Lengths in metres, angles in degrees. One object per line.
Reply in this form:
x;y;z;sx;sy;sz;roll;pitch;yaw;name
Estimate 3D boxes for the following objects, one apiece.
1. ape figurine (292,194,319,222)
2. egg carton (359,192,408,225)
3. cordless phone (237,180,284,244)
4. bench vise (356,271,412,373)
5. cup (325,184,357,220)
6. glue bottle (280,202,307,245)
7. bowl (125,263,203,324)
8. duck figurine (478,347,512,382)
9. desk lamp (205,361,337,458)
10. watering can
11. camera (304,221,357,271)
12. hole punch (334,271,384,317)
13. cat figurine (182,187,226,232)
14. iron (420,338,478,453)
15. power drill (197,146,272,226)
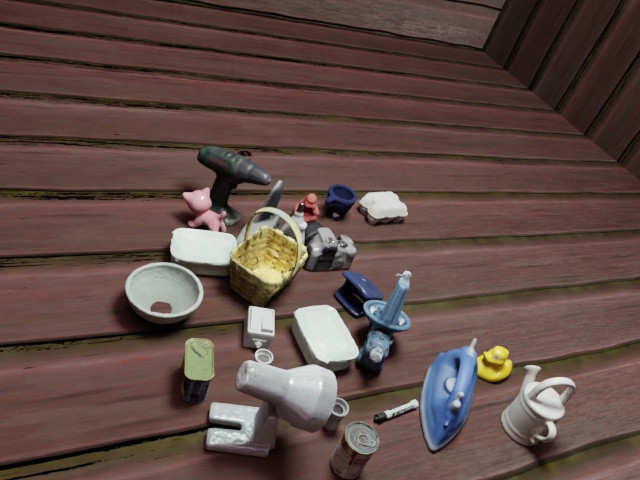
-0.036;-0.097;1.693;0.078;0.092;0.076;22;37;1;ape figurine
0.202;-0.103;1.835;0.151;0.069;0.107;-7;45;-32;egg carton
-0.150;-0.063;1.518;0.094;0.185;0.147;20;37;-1;cordless phone
0.167;0.191;1.332;0.122;0.220;0.207;12;38;-13;bench vise
0.049;-0.105;1.741;0.091;0.095;0.118;40;41;23;cup
-0.069;-0.030;1.527;0.078;0.173;0.037;23;37;2;glue bottle
-0.348;0.131;1.274;0.167;0.075;0.167;14;38;-10;bowl
0.443;0.304;1.439;0.105;0.086;0.077;7;39;-18;duck figurine
-0.092;0.310;1.064;0.203;0.213;0.118;11;38;-14;desk lamp
0.497;0.366;1.299;0.101;0.194;0.172;-3;44;-29;watering can
0.015;0.006;1.584;0.143;0.101;0.136;-1;42;-27;camera
0.106;0.127;1.487;0.101;0.091;0.108;-19;53;-41;hole punch
-0.304;-0.081;1.521;0.127;0.118;0.067;30;38;11;cat figurine
0.303;0.338;1.282;0.118;0.141;0.259;26;37;6;iron
-0.242;-0.147;1.556;0.229;0.208;0.076;34;39;15;power drill
